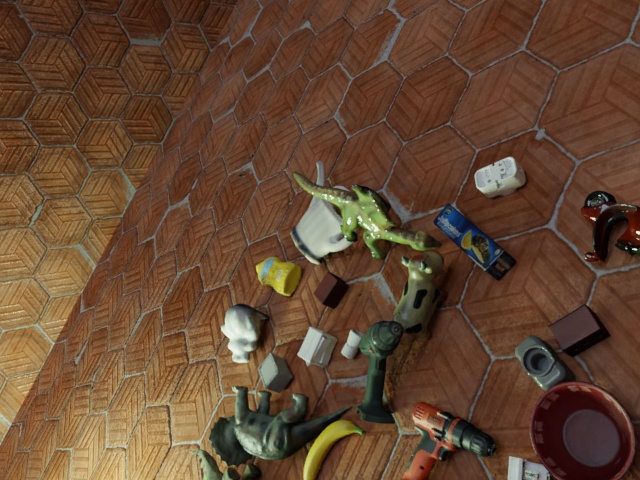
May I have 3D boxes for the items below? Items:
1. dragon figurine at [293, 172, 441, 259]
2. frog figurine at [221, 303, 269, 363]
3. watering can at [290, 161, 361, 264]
[{"bbox_3d":[0.105,-0.083,1.260,0.124,0.411,0.239,-55,-4,-18],"label":"dragon figurine"},{"bbox_3d":[-0.237,0.275,1.529,0.137,0.120,0.162,7,59,29],"label":"frog figurine"},{"bbox_3d":[0.005,-0.076,1.505,0.222,0.103,0.355,-47,40,16],"label":"watering can"}]
